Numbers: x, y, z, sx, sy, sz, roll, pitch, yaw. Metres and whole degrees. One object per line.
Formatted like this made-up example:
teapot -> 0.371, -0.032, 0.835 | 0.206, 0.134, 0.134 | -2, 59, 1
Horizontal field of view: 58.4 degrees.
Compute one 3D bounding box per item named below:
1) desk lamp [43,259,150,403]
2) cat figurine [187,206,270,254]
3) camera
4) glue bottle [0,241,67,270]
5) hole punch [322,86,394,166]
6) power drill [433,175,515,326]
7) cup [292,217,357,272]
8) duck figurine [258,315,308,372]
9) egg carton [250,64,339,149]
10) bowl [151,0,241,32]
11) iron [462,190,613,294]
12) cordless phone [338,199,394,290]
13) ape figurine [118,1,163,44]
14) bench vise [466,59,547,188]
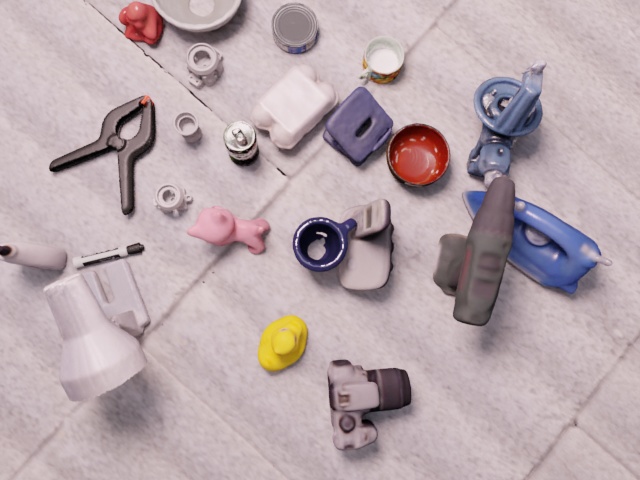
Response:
desk lamp -> -0.345, 0.132, 0.889 | 0.118, 0.213, 0.203 | -22, 85, -5
cat figurine -> -0.152, -0.021, 0.965 | 0.128, 0.117, 0.067 | 8, 83, -2
camera -> 0.083, 0.270, 0.952 | 0.137, 0.100, 0.143 | -5, 84, -3
glue bottle -> -0.474, 0.023, 0.915 | 0.078, 0.173, 0.037 | 3, 83, -2
hole punch -> 0.071, -0.200, 1.011 | 0.101, 0.091, 0.109 | 40, 83, 2
power drill -> 0.250, 0.024, 0.935 | 0.075, 0.208, 0.230 | 11, 83, -1
cup -> 0.009, 0.004, 0.982 | 0.118, 0.095, 0.091 | -35, 86, -6
duck figurine -> -0.063, 0.175, 0.963 | 0.077, 0.086, 0.104 | 38, 83, 2
egg carton -> -0.046, -0.238, 1.020 | 0.107, 0.069, 0.150 | 43, 83, 2
bowl -> -0.217, -0.442, 1.031 | 0.167, 0.074, 0.167 | 0, 83, -3
iron -> 0.368, -0.019, 0.980 | 0.258, 0.141, 0.119 | 34, 83, 1
cordless phone -> 0.081, 0.007, 0.940 | 0.094, 0.185, 0.148 | -1, 83, -3
ape figurine -> -0.317, -0.391, 1.012 | 0.076, 0.092, 0.078 | -35, 86, -6
bench vise -> 0.326, -0.195, 0.958 | 0.121, 0.219, 0.207 | -5, 84, -3
